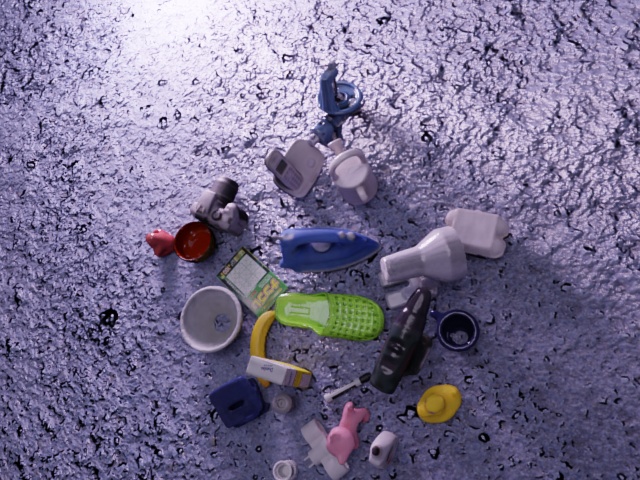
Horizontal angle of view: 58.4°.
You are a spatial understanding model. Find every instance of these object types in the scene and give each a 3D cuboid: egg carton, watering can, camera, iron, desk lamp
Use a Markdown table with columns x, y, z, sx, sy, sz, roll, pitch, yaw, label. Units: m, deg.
| x | y | z | sx | sy | sz | roll | pitch | yaw | label |
| --- | --- | --- | --- | --- | --- | --- | --- | --- | --- |
| 0.362 | -0.016 | 1.341 | 0.150 | 0.069 | 0.107 | 11 | 75 | 19 | egg carton |
| 0.071 | -0.171 | 1.408 | 0.172 | 0.194 | 0.101 | 40 | 86 | 24 | watering can |
| -0.262 | -0.100 | 1.531 | 0.142 | 0.101 | 0.137 | 20 | 79 | 21 | camera |
| 0.013 | 0.005 | 1.395 | 0.257 | 0.142 | 0.118 | -5 | 71 | 14 | iron |
| 0.222 | 0.066 | 1.274 | 0.203 | 0.214 | 0.118 | -21 | 67 | 9 | desk lamp |

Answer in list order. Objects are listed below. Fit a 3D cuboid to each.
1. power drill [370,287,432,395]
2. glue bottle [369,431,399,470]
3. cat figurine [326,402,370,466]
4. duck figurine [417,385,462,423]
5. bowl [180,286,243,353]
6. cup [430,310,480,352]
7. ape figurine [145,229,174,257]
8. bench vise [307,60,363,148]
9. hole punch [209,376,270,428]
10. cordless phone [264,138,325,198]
| x | y | z | sx | sy | sz | roll | pitch | yaw | label |
| --- | --- | --- | --- | --- | --- | --- | --- | --- | --- |
| 0.186 | 0.223 | 1.235 | 0.075 | 0.209 | 0.230 | 23 | 80 | 22 | power drill |
| 0.127 | 0.441 | 1.198 | 0.037 | 0.173 | 0.078 | 16 | 77 | 21 | glue bottle |
| 0.054 | 0.421 | 1.256 | 0.067 | 0.118 | 0.128 | 15 | 77 | 20 | cat figurine |
| 0.255 | 0.353 | 1.238 | 0.104 | 0.086 | 0.077 | -31 | 66 | 4 | duck figurine |
| -0.261 | 0.205 | 1.442 | 0.167 | 0.075 | 0.167 | -5 | 71 | 14 | bowl |
| 0.296 | 0.201 | 1.273 | 0.117 | 0.095 | 0.092 | 35 | 84 | 23 | cup |
| -0.437 | 0.004 | 1.551 | 0.076 | 0.092 | 0.078 | 5 | 73 | 18 | ape figurine |
| 0.035 | -0.340 | 1.461 | 0.121 | 0.220 | 0.207 | 10 | 75 | 19 | bench vise |
| -0.190 | 0.384 | 1.353 | 0.108 | 0.091 | 0.101 | -30 | 66 | 5 | hole punch |
| -0.070 | -0.203 | 1.464 | 0.094 | 0.185 | 0.148 | 23 | 80 | 22 | cordless phone |
